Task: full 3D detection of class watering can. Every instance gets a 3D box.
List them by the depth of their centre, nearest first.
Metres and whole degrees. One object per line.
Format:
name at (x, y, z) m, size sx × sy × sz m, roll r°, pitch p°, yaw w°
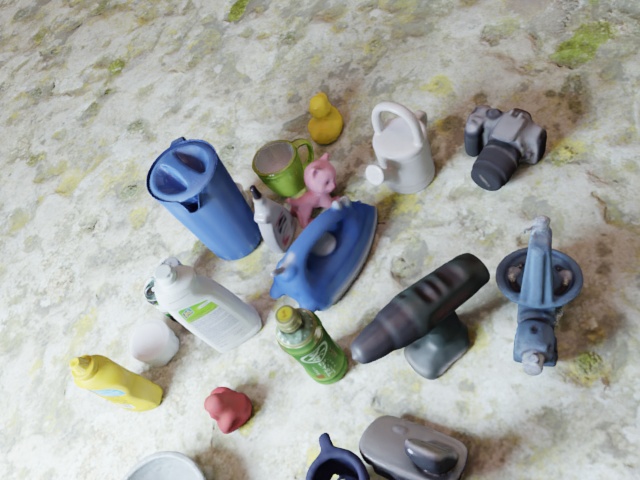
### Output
watering can at (0.145, -0.170, 1.034) m, size 0.100 × 0.194 × 0.173 m, roll 2°, pitch 61°, yaw 20°

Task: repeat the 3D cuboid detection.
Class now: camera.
camera at (0.315, -0.168, 1.032) m, size 0.142 × 0.101 × 0.137 m, roll 27°, pitch 72°, yaw 30°

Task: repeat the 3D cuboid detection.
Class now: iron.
iron at (0.009, 0.004, 1.008) m, size 0.118 × 0.142 × 0.258 m, roll 29°, pitch 73°, yaw 31°

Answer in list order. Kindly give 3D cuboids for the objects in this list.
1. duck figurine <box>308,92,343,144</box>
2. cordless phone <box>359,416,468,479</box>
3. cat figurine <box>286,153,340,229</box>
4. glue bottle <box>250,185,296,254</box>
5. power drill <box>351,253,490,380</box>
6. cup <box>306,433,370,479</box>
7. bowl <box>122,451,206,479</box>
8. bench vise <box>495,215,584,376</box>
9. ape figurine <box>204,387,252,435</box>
duck figurine at (0.004, -0.262, 1.203) m, size 0.077 × 0.086 × 0.104 m, roll -5°, pitch 59°, yaw 16°
cordless phone at (0.119, 0.281, 0.777) m, size 0.147 × 0.185 × 0.094 m, roll 11°, pitch 65°, yaw 25°
cat figurine at (-0.012, -0.100, 1.092) m, size 0.128 × 0.118 × 0.067 m, roll -41°, pitch 56°, yaw -8°
glue bottle at (-0.093, -0.046, 1.054) m, size 0.037 × 0.173 × 0.078 m, roll 6°, pitch 62°, yaw 22°
power drill at (0.156, 0.128, 0.842) m, size 0.230 × 0.209 × 0.075 m, roll -42°, pitch 56°, yaw -8°
cup at (0.030, 0.343, 0.825) m, size 0.091 × 0.095 × 0.117 m, roll -24°, pitch 55°, yaw 4°
bowl at (-0.233, 0.418, 0.882) m, size 0.167 × 0.075 × 0.167 m, roll -9°, pitch 58°, yaw 14°
bench vise at (0.320, 0.076, 0.810) m, size 0.121 × 0.220 × 0.207 m, roll -13°, pitch 57°, yaw 12°
ape figurine at (-0.157, 0.272, 0.933) m, size 0.076 × 0.092 × 0.078 m, roll -10°, pitch 58°, yaw 13°
